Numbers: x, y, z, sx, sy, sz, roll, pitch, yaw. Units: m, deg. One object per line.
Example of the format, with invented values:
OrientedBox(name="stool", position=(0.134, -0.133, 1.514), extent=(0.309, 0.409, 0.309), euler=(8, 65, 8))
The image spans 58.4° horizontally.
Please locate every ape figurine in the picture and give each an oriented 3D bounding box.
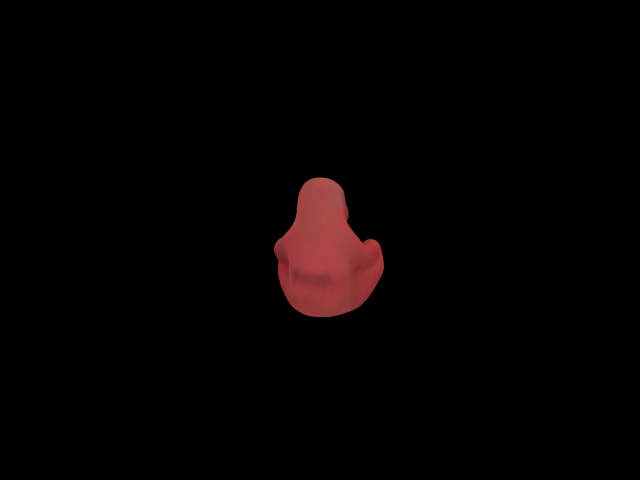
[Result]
OrientedBox(name="ape figurine", position=(0.004, 0.001, 0.400), extent=(0.077, 0.092, 0.076), euler=(8, 20, 23))
